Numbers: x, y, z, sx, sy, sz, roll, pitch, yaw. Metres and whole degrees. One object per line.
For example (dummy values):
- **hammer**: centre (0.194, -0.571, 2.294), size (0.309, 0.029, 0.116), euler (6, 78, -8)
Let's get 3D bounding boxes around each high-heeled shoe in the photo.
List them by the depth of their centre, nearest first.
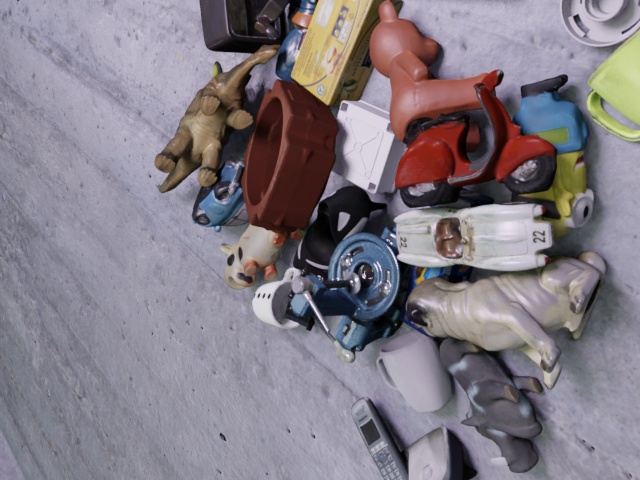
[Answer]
- **high-heeled shoe**: centre (-0.002, -0.003, 0.828), size (0.249, 0.145, 0.086), euler (-40, 70, 38)

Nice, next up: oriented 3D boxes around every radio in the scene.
- **radio**: centre (-0.131, -0.427, 0.881), size (0.073, 0.131, 0.229), euler (1, 98, 43)

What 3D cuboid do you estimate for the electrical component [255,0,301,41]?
- **electrical component**: centre (-0.061, -0.367, 0.855), size (0.045, 0.102, 0.078), euler (38, 152, -19)

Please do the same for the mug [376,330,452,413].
- **mug**: centre (0.136, 0.196, 0.781), size (0.109, 0.081, 0.107), euler (-28, 87, 37)

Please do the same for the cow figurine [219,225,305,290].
- **cow figurine**: centre (-0.117, 0.012, 0.974), size (0.195, 0.085, 0.127), euler (-56, 38, 24)

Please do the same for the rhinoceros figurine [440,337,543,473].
- **rhinoceros figurine**: centre (0.223, 0.207, 0.704), size (0.112, 0.073, 0.190), euler (-44, 67, 38)

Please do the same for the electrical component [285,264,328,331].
- **electrical component**: centre (-0.023, 0.105, 0.910), size (0.048, 0.075, 0.119), euler (24, 146, 8)

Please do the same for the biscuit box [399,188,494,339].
- **biscuit box**: centre (0.170, 0.031, 0.730), size (0.059, 0.063, 0.202), euler (28, 116, 36)

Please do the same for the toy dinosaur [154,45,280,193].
- **toy dinosaur**: centre (-0.211, -0.191, 0.970), size (0.471, 0.105, 0.199), euler (-38, 29, 37)

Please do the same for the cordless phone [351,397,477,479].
- **cordless phone**: centre (0.129, 0.304, 0.808), size (0.146, 0.088, 0.184), euler (-52, 59, 36)

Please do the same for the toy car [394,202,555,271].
- **toy car**: centre (0.173, -0.004, 0.632), size (0.202, 0.056, 0.073), euler (0, 98, 48)

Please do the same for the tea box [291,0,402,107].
- **tea box**: centre (0.035, -0.293, 0.793), size (0.098, 0.068, 0.169), euler (46, 127, 28)

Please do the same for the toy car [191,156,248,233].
- **toy car**: centre (-0.164, -0.078, 0.998), size (0.162, 0.103, 0.109), euler (-31, 38, 44)

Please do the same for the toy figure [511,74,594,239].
- **toy figure**: centre (0.259, -0.091, 0.613), size (0.089, 0.082, 0.180), euler (0, 105, 59)

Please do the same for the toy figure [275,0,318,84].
- **toy figure**: centre (-0.026, -0.327, 0.853), size (0.064, 0.058, 0.154), euler (43, 121, 29)

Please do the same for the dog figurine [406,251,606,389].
- **dog figurine**: centre (0.215, 0.061, 0.642), size (0.191, 0.172, 0.121), euler (27, 155, 34)

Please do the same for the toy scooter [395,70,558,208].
- **toy scooter**: centre (0.162, -0.109, 0.596), size (0.184, 0.075, 0.135), euler (-7, 92, 36)

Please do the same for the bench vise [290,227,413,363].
- **bench vise**: centre (0.038, 0.080, 0.748), size (0.129, 0.240, 0.223), euler (48, 116, 30)

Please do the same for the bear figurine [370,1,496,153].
- **bear figurine**: centre (0.135, -0.215, 0.701), size (0.120, 0.132, 0.196), euler (89, 178, -57)

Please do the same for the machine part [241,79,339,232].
- **machine part**: centre (-0.051, -0.129, 0.842), size (0.201, 0.087, 0.201), euler (-64, 28, 30)
